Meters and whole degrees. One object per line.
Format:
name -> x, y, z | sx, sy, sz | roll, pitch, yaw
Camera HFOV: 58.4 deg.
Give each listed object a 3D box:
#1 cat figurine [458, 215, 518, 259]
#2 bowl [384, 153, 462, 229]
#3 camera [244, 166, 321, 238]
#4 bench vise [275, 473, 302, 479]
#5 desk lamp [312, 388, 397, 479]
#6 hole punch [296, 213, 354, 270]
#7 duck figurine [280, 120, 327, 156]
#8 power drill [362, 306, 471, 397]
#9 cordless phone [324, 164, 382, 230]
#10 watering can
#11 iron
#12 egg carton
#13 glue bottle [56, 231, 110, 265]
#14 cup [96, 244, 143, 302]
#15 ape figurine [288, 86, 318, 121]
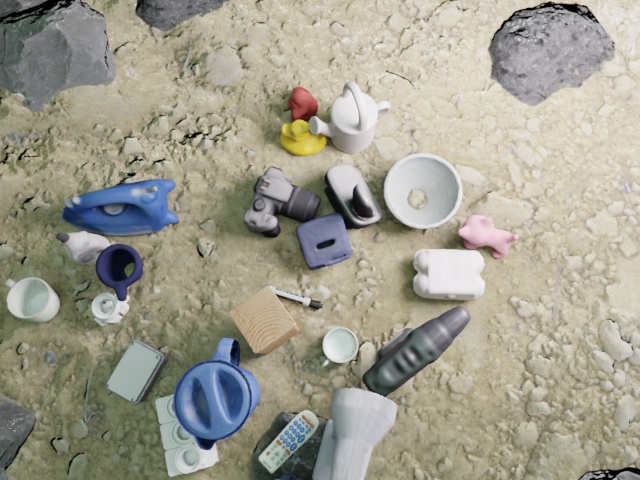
cat figurine -> 0.349, -0.014, 1.198 | 0.127, 0.118, 0.067 | 15, 78, 3
bowl -> 0.217, -0.098, 1.237 | 0.167, 0.075, 0.167 | 0, 78, 0
camera -> -0.076, -0.073, 1.218 | 0.136, 0.101, 0.143 | 20, 79, 4
bench vise -> -0.020, 0.505, 1.035 | 0.207, 0.220, 0.121 | 2, 78, 1
desk lamp -> 0.061, 0.378, 1.065 | 0.118, 0.213, 0.203 | 15, 78, 4
hole punch -> 0.011, 0.004, 1.207 | 0.108, 0.091, 0.101 | -19, 79, -4
duck figurine -> -0.037, -0.233, 1.260 | 0.104, 0.086, 0.077 | 8, 78, 2
power drill -> 0.178, 0.213, 1.103 | 0.230, 0.208, 0.075 | -39, 80, -8
cordless phone -> 0.070, -0.104, 1.182 | 0.094, 0.185, 0.147 | -32, 80, -6
watering can -> 0.065, -0.259, 1.210 | 0.173, 0.194, 0.101 | -41, 81, -8
iron -> -0.436, -0.075, 1.197 | 0.258, 0.141, 0.118 | -8, 78, -2
egg carton -> 0.270, 0.073, 1.204 | 0.150, 0.069, 0.107 | 1, 78, 0
glue bottle -> -0.489, 0.009, 1.163 | 0.078, 0.173, 0.037 | -28, 79, -5
cup -> -0.403, 0.073, 1.189 | 0.091, 0.095, 0.118 | -9, 78, -2
ape figurine -> -0.043, -0.307, 1.272 | 0.076, 0.092, 0.078 | 22, 79, 5
